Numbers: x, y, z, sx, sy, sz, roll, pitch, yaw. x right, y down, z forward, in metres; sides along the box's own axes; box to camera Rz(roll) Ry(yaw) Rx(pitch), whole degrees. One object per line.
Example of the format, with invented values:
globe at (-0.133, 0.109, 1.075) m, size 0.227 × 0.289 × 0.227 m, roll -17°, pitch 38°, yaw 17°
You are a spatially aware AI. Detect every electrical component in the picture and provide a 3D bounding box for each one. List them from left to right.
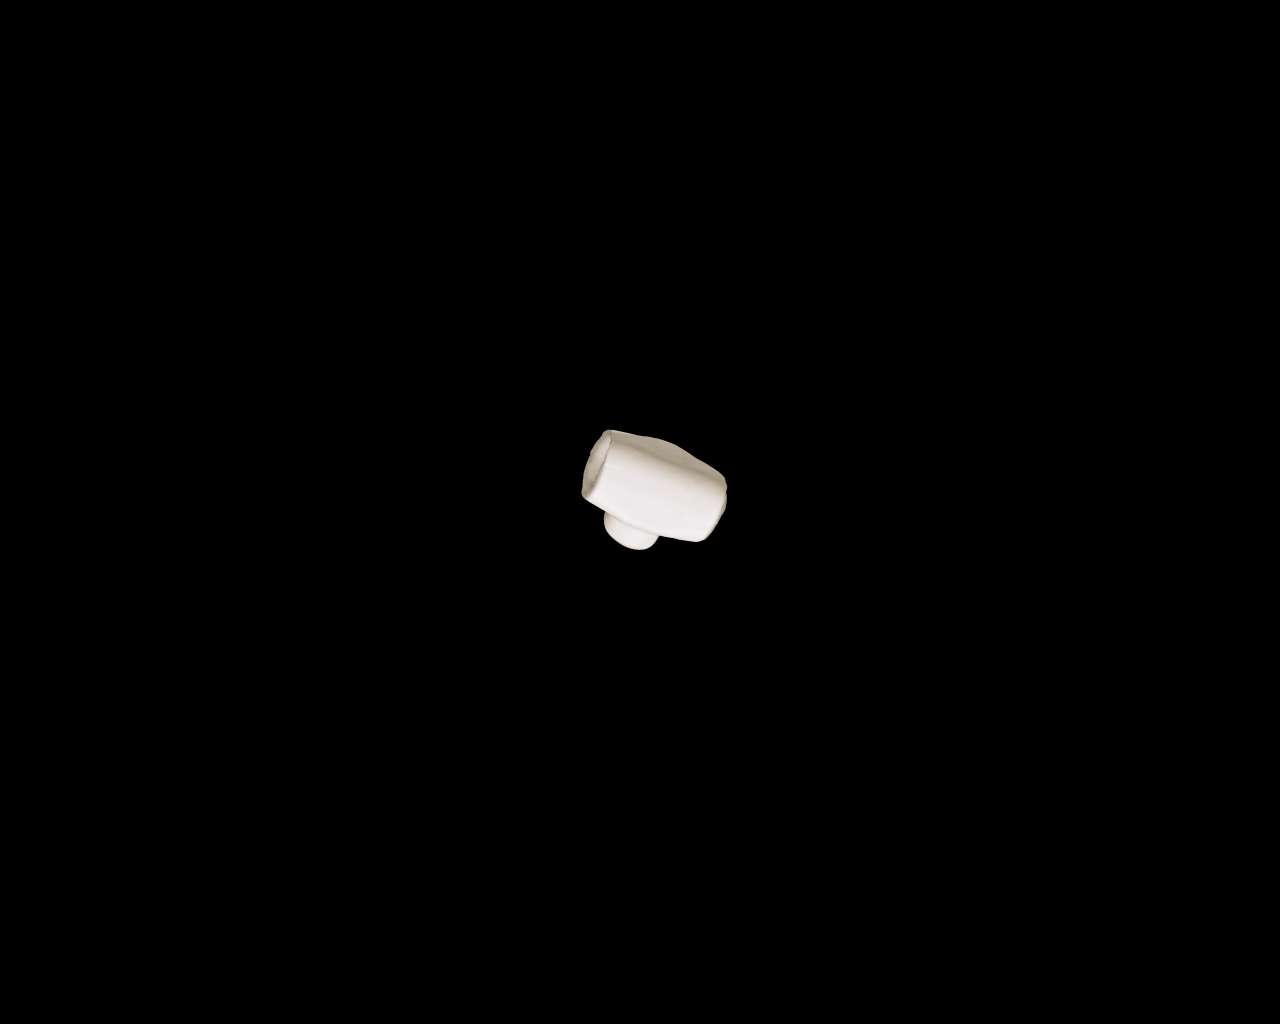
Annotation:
electrical component at (0.001, -0.003, 0.650) m, size 0.077 × 0.079 × 0.044 m, roll 21°, pitch 35°, yaw -15°
